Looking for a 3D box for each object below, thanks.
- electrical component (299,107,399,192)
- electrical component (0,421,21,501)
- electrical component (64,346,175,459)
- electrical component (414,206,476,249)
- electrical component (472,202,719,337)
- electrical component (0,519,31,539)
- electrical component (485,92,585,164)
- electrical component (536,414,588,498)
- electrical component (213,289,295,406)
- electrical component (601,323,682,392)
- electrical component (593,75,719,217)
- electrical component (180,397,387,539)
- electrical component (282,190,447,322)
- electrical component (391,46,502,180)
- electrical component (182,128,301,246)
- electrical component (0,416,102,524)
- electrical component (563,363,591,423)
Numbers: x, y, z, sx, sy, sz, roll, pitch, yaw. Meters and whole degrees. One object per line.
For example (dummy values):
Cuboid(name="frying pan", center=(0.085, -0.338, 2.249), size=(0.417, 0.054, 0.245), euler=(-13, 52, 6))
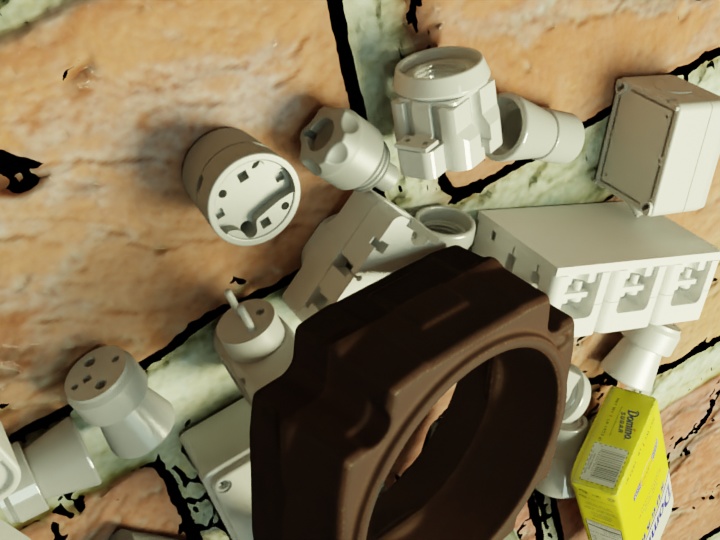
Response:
Cuboid(name="electrical component", center=(-0.003, -0.067, 0.635), size=(0.062, 0.043, 0.043), euler=(29, 100, -42))
Cuboid(name="electrical component", center=(-0.229, 0.083, 0.569), size=(0.054, 0.059, 0.095), euler=(-34, 130, -10))
Cuboid(name="electrical component", center=(-0.141, 0.077, 0.632), size=(0.045, 0.045, 0.055), euler=(-36, 130, -9))
Cuboid(name="electrical component", center=(0.053, -0.013, 0.705), size=(0.040, 0.040, 0.046), euler=(-12, 128, -27))
Cuboid(name="electrical component", center=(0.161, 0.001, 0.748), size=(0.150, 0.089, 0.061), euler=(-5, 120, -30))
Cuboid(name="electrical component", center=(-0.214, 0.206, 0.637), size=(0.089, 0.061, 0.150), euler=(-24, 133, 15))
Cuboid(name="electrical component", center=(0.114, -0.089, 0.698), size=(0.065, 0.044, 0.044), euler=(3, 115, -39))
Cuboid(name="electrical component", center=(0.164, 0.146, 0.871), size=(0.044, 0.044, 0.065), euler=(-11, 118, -27))
Cuboid(name="electrical component", center=(-0.061, 0.045, 0.642), size=(0.044, 0.077, 0.079), euler=(-33, 129, -11))
Cuboid(name="electrical component", center=(0.224, 0.062, 0.856), size=(0.045, 0.045, 0.055), euler=(14, 108, -37))
Cuboid(name="electrical component", center=(0.211, -0.082, 0.749), size=(0.061, 0.062, 0.096), euler=(-8, 121, -28))
Cuboid(name="electrical component", center=(-0.048, 0.132, 0.717), size=(0.109, 0.056, 0.108), euler=(-29, 129, -15))
Cuboid(name="electrical component", center=(0.000, 0.000, 0.668), size=(0.050, 0.056, 0.089), euler=(29, 99, -40))
Cuboid(name="electrical component", center=(0.050, -0.097, 0.638), size=(0.078, 0.058, 0.057), euler=(-40, 131, -40))
Cuboid(name="electrical component", center=(-0.068, -0.048, 0.601), size=(0.055, 0.047, 0.055), euler=(-16, 124, -24))
Cuboid(name="electrical component", center=(-0.185, 0.117, 0.628), size=(0.055, 0.045, 0.045), euler=(-25, 128, -18))
Cuboid(name="electrical component", center=(0.142, 0.089, 0.820), size=(0.055, 0.048, 0.066), euler=(25, 102, -32))
